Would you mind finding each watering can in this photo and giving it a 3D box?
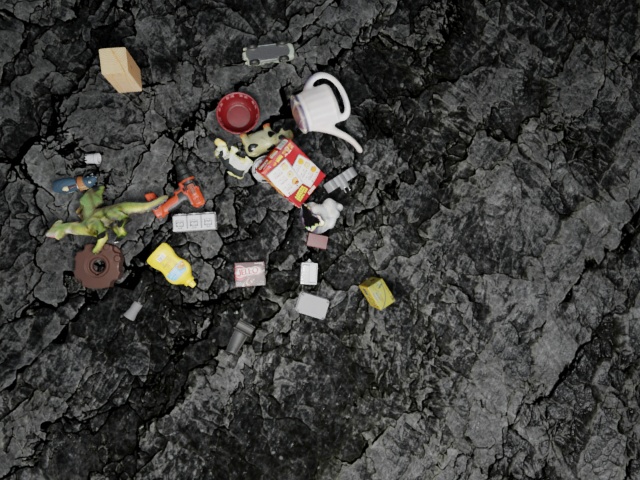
[{"bbox_3d":[0.018,-0.469,1.969,0.225,0.348,0.103,-21,-2,-6],"label":"watering can"}]

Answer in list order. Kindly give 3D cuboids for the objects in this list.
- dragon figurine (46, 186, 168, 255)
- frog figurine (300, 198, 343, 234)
[{"bbox_3d":[-0.769,-0.107,1.838,0.414,0.246,0.120,-36,-22,-17],"label":"dragon figurine"},{"bbox_3d":[0.006,-0.098,1.950,0.138,0.120,0.161,27,32,26],"label":"frog figurine"}]
